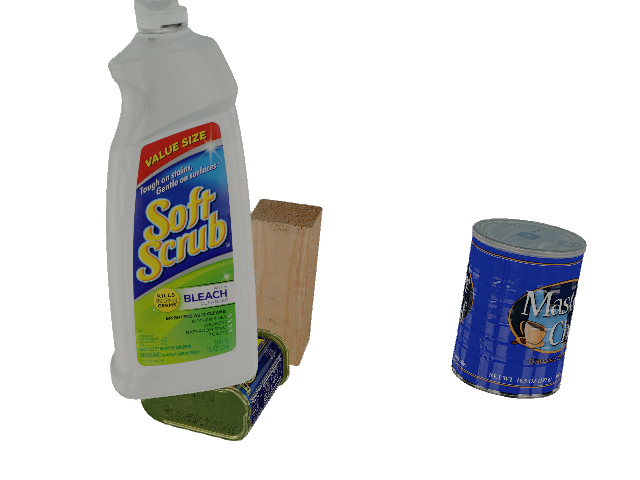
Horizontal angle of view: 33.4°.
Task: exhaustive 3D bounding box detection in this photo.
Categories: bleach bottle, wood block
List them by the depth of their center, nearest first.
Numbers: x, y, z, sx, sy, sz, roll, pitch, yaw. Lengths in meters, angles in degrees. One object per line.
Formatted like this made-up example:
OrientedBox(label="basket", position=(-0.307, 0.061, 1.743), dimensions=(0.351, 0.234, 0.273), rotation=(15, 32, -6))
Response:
OrientedBox(label="bleach bottle", position=(-0.097, -0.027, 0.677), dimensions=(0.102, 0.251, 0.068), rotation=(-7, 21, -8))
OrientedBox(label="wood block", position=(-0.056, 0.057, 1.485), dimensions=(0.090, 0.206, 0.090), rotation=(8, 22, 6))

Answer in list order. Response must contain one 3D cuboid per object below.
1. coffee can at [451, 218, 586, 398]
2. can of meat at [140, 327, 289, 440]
OrientedBox(label="coffee can", position=(0.181, 0.060, 0.984), dimensions=(0.103, 0.140, 0.103), rotation=(6, 16, -2))
OrientedBox(label="can of meat", position=(-0.088, 0.113, 0.878), dimensions=(0.102, 0.057, 0.083), rotation=(10, 31, 17))
